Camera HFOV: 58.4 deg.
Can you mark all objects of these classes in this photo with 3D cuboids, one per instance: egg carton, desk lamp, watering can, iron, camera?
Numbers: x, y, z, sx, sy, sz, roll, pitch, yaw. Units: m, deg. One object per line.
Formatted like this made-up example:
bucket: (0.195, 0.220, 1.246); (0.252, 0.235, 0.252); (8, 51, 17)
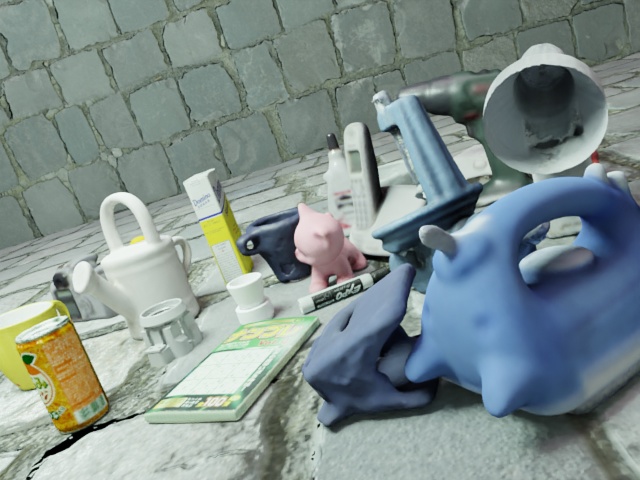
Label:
egg carton: (0.297, -0.128, 0.984); (0.149, 0.069, 0.107); (-5, 18, 42)
desk lamp: (0.266, -0.113, 0.654); (0.117, 0.214, 0.204); (-11, 15, 27)
watering can: (-0.247, 0.031, 0.777); (0.100, 0.194, 0.173); (-14, 14, 16)
iron: (0.175, 0.015, 0.414); (0.259, 0.141, 0.118); (-25, 15, -27)
camera: (-0.377, 0.068, 0.997); (0.142, 0.101, 0.137); (-9, 16, 32)

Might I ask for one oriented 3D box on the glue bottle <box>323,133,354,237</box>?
glue bottle: (0.040, -0.092, 0.947); (0.078, 0.173, 0.037); (-12, 15, 21)

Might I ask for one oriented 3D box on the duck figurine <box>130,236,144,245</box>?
duck figurine: (-0.339, 0.036, 1.109); (0.077, 0.086, 0.104); (-19, 14, -5)

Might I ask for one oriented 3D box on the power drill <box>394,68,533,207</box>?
power drill: (0.248, -0.162, 0.883); (0.229, 0.208, 0.076); (-14, 14, 17)

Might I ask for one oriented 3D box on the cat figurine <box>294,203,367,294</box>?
cat figurine: (0.007, 0.003, 0.731); (0.067, 0.118, 0.128); (-13, 14, 17)

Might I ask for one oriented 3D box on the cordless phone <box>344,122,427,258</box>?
cordless phone: (0.084, -0.070, 0.777); (0.094, 0.185, 0.147); (-25, 15, -27)

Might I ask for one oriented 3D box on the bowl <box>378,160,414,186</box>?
bowl: (0.126, -0.093, 1.050); (0.167, 0.075, 0.167); (-17, 14, 4)

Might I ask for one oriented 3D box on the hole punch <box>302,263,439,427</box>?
hole punch: (0.036, 0.078, 0.450); (0.101, 0.091, 0.109); (-13, 14, 18)

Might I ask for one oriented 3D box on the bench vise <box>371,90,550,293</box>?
bench vise: (0.129, -0.047, 0.552); (0.206, 0.220, 0.122); (-4, 19, 45)

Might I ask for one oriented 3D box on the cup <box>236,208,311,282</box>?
cup: (-0.058, 0.016, 0.808); (0.118, 0.095, 0.091); (-29, 17, -38)

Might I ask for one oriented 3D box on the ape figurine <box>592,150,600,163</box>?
ape figurine: (0.361, -0.122, 0.828); (0.077, 0.092, 0.076); (-16, 14, 6)
